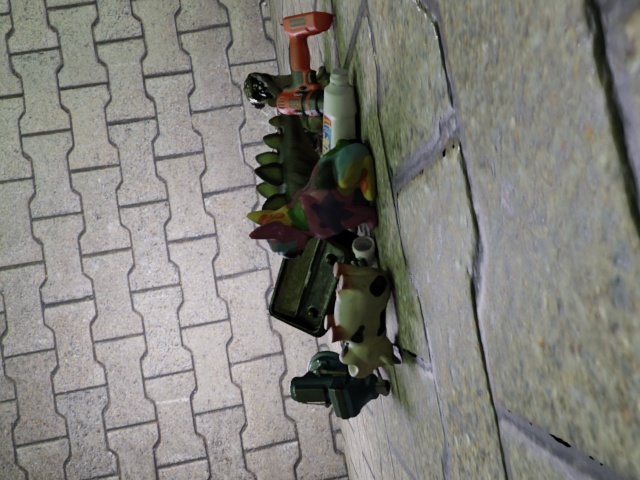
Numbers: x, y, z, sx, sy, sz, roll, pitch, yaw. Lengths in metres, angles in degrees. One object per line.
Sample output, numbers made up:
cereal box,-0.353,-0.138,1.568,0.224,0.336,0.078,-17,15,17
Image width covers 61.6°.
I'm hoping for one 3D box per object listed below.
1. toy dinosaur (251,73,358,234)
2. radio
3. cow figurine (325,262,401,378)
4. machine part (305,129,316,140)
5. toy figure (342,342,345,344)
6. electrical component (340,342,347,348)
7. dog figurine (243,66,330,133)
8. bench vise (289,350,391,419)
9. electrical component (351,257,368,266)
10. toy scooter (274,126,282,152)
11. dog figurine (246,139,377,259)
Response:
toy dinosaur,-0.037,-0.134,1.127,0.105,0.199,0.471,126,133,-80
radio,-0.009,0.073,1.052,0.073,0.131,0.229,-41,-27,-56
cow figurine,0.076,0.137,0.889,0.085,0.127,0.194,-113,28,-71
machine part,-0.015,-0.304,1.334,0.039,0.084,0.138,-55,-30,-69
toy figure,0.077,0.195,1.263,0.155,0.058,0.064,-101,26,-64
electrical component,0.085,0.266,1.341,0.115,0.058,0.134,-103,6,-61
dog figurine,-0.070,-0.306,1.231,0.121,0.191,0.172,-110,10,-70
bench vise,0.060,0.280,1.135,0.240,0.224,0.128,-31,-83,-60
electrical component,0.089,0.072,0.939,0.094,0.021,0.063,58,166,-9
toy scooter,-0.063,-0.204,1.286,0.184,0.075,0.135,-122,17,-51
dog figurine,-0.018,-0.063,0.898,0.109,0.219,0.191,-112,12,-56
